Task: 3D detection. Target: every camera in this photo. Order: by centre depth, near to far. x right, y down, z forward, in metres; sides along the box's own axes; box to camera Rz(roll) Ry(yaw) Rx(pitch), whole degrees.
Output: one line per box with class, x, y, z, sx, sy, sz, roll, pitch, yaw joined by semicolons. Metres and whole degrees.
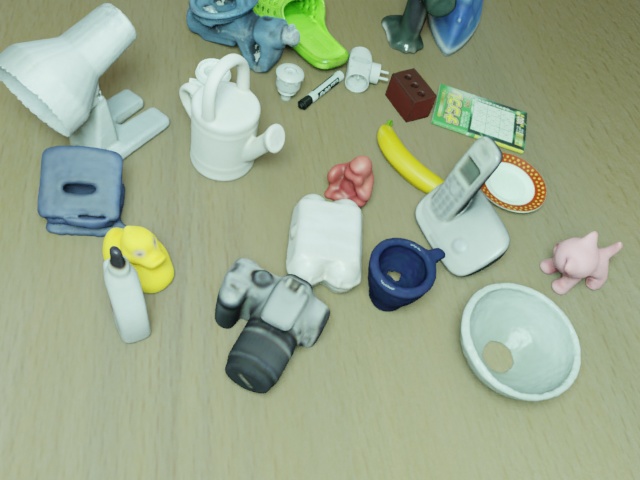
camera;-0.074;0.107;0.712;0.143;0.101;0.137;26;56;5

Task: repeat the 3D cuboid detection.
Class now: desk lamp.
desk lamp;-0.319;-0.207;0.789;0.118;0.213;0.203;35;57;11

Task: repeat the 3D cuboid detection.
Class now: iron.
iron;0.296;-0.512;1.175;0.118;0.141;0.258;16;56;-3

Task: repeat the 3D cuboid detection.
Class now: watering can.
watering can;-0.129;-0.180;0.829;0.173;0.194;0.101;16;55;-2

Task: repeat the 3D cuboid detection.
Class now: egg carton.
egg carton;0.008;0.003;0.818;0.107;0.069;0.150;8;56;-8

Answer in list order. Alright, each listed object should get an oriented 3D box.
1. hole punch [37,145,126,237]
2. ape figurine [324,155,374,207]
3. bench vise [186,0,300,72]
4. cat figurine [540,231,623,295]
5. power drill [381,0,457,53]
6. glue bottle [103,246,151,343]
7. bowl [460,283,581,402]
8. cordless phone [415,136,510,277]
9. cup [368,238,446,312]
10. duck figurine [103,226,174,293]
hole punch;-0.317;-0.065;0.772;0.109;0.091;0.101;2;57;-12
ape figurine;0.054;-0.095;0.879;0.076;0.092;0.077;-22;65;-24
bench vise;-0.123;-0.411;0.964;0.207;0.219;0.121;13;56;-4
cat figurine;0.397;0.028;0.863;0.128;0.118;0.067;-9;60;-18
power drill;0.185;-0.478;1.087;0.076;0.208;0.229;-5;59;-16
glue bottle;-0.229;0.055;0.666;0.037;0.173;0.078;-20;64;-24
bowl;0.260;0.146;0.781;0.167;0.075;0.167;6;56;-9
cordless phone;0.225;-0.047;0.831;0.094;0.185;0.147;-19;64;-23
cup;0.113;0.053;0.795;0.118;0.095;0.091;-21;64;-24
duck figurine;-0.238;0.012;0.744;0.104;0.086;0.078;37;57;12
